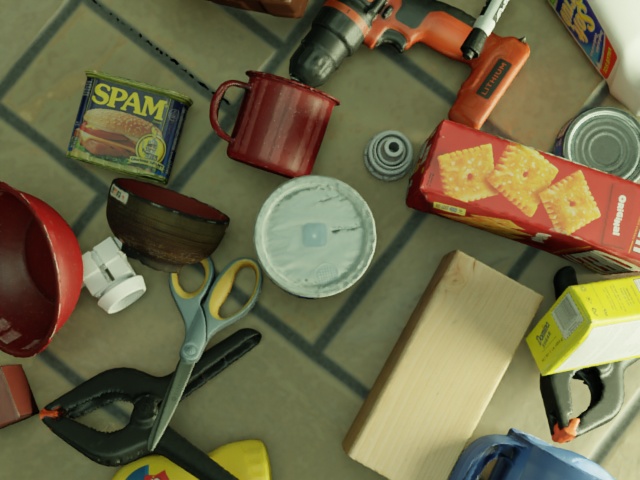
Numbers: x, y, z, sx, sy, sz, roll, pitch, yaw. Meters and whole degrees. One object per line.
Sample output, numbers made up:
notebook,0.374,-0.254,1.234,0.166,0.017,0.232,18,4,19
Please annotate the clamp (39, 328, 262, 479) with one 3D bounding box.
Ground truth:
clamp,-0.150,0.152,0.981,0.210,0.036,0.164,3,59,10

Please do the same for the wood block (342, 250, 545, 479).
wood block,0.109,0.122,0.975,0.091,0.090,0.206,29,86,1

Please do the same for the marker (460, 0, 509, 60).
marker,0.161,-0.216,0.980,0.020,0.020,0.121,29,75,1

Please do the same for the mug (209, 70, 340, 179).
mug,-0.047,-0.107,0.983,0.117,0.093,0.081,18,91,-28

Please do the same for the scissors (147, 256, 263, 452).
scissors,-0.130,0.087,0.982,0.096,0.016,0.201,33,68,12

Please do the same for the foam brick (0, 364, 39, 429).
foam brick,-0.296,0.146,0.972,0.053,0.078,0.051,-21,85,-2

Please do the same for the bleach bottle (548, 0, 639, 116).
bleach bottle,0.269,-0.212,0.993,0.068,0.103,0.251,-31,87,-10

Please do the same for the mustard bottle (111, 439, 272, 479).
mustard bottle,-0.138,0.244,0.977,0.191,0.058,0.096,-9,77,-1

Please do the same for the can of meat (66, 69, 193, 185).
can of meat,-0.180,-0.105,1.002,0.102,0.057,0.084,15,88,0

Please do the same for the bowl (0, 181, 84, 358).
bowl,-0.264,0.022,0.968,0.162,0.055,0.162,11,108,38

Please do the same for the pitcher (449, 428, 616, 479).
pitcher,0.169,0.295,0.946,0.149,0.144,0.243,27,89,24

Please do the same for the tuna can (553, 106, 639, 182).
tuna can,0.269,-0.084,1.019,0.086,0.034,0.086,0,86,-1

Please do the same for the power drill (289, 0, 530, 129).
power drill,0.087,-0.178,1.005,0.187,0.057,0.184,36,81,0

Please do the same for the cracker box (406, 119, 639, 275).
cracker box,0.188,-0.032,0.949,0.213,0.164,0.072,19,87,0

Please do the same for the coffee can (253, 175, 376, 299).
coffee can,-0.006,0.001,0.955,0.103,0.140,0.103,0,86,-1

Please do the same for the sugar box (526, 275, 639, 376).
sugar box,0.279,0.068,0.936,0.176,0.093,0.048,-9,59,-24

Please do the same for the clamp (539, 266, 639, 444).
clamp,0.258,0.114,0.980,0.120,0.039,0.171,19,62,2
